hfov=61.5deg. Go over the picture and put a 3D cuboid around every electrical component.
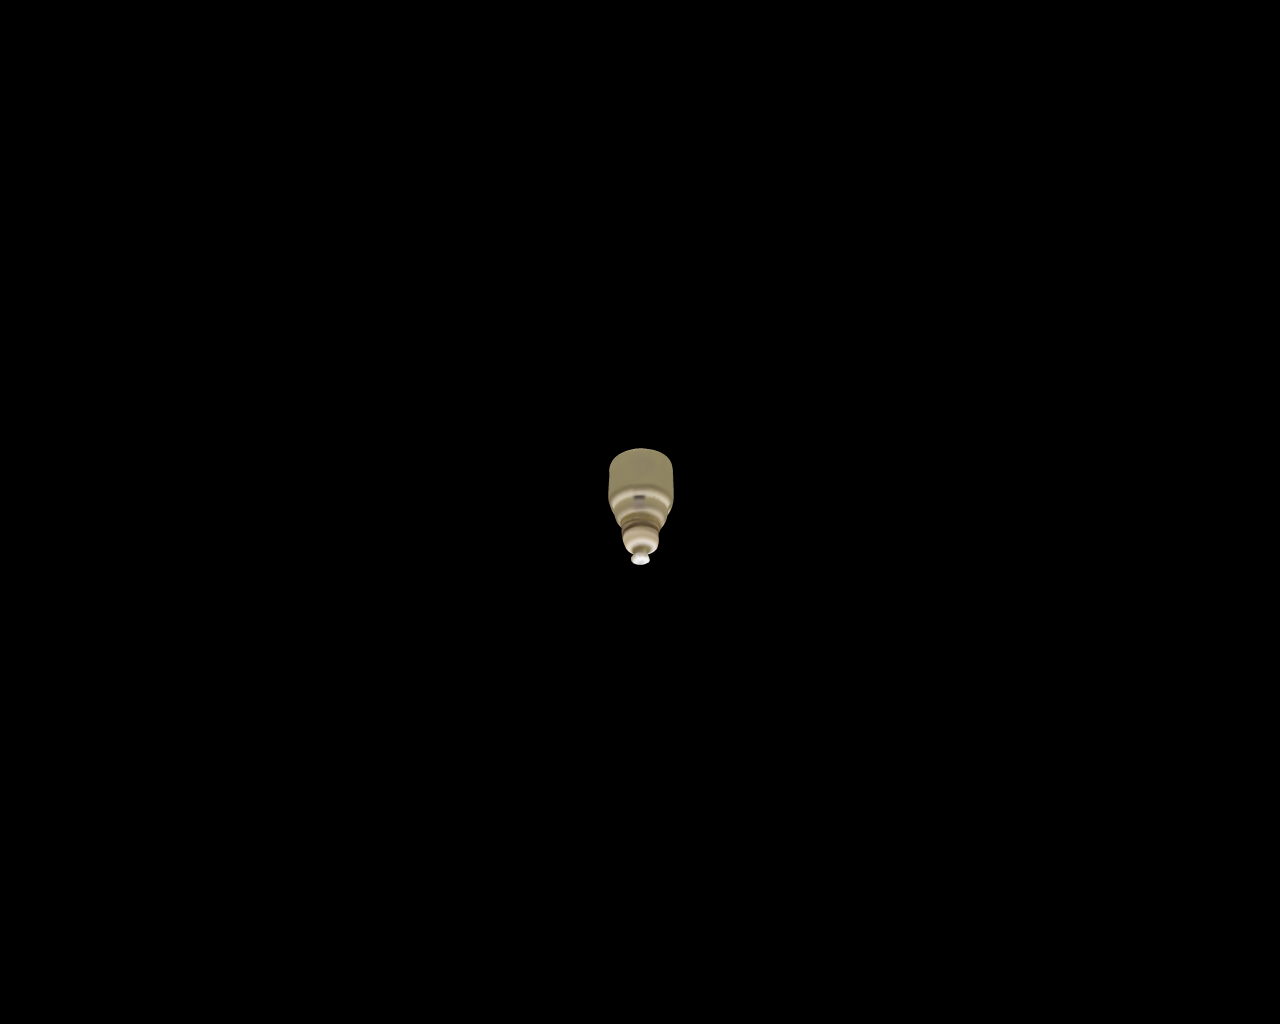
[{"bbox_3d":[0.001,-0.003,0.650,0.040,0.078,0.040,0,-33,0],"label":"electrical component"}]
